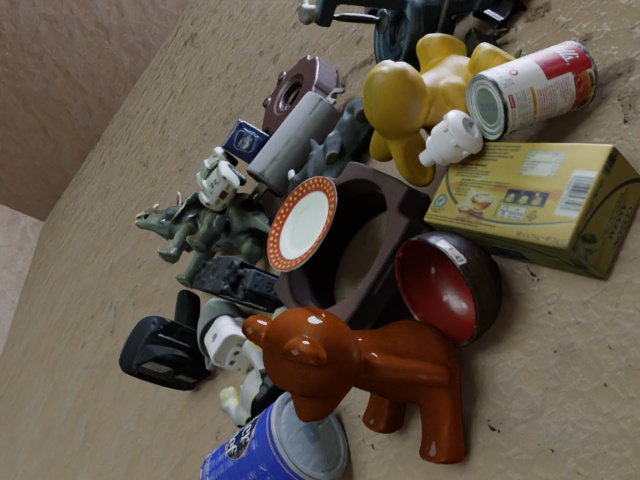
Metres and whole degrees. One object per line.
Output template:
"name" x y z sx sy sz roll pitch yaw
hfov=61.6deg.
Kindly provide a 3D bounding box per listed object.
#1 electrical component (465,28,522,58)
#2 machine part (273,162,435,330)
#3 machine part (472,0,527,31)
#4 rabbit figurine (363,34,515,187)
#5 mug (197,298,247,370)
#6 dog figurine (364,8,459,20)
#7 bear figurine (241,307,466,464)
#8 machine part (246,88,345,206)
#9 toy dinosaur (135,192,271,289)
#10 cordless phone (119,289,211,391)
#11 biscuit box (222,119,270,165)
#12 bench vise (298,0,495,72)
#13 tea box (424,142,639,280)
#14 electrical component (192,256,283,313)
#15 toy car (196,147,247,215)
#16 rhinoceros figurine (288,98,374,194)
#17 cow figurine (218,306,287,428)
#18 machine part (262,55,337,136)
"electrical component" 0.201 -0.213 0.652 0.102 0.045 0.078 -95 17 -45
"machine part" 0.045 0.018 0.650 0.201 0.087 0.202 -59 34 4
"machine part" 0.253 -0.328 0.669 0.139 0.039 0.084 -48 30 23
"rabbit figurine" 0.107 -0.148 0.588 0.122 0.173 0.162 42 126 32
"mug" -0.158 0.145 0.854 0.107 0.081 0.109 -131 54 -67
"dog figurine" 0.144 -0.410 0.821 0.191 0.108 0.219 -27 43 43
"bear figurine" 0.031 0.124 0.464 0.120 0.196 0.131 7 91 53
"machine part" -0.042 -0.157 0.887 0.243 0.079 0.079 -54 32 -5
"toy dinosaur" -0.173 -0.027 0.964 0.405 0.131 0.192 -9 46 38
"cordless phone" -0.249 0.147 0.900 0.089 0.146 0.184 -32 45 26
"biscuit box" -0.128 -0.173 0.981 0.059 0.063 0.203 -58 5 4
"bench vise" 0.095 -0.295 0.670 0.223 0.241 0.129 112 152 -55
"tea box" 0.191 -0.034 0.503 0.170 0.068 0.098 21 82 59
"electrical component" -0.110 0.067 0.801 0.134 0.115 0.058 -1 70 54
"toy car" -0.170 -0.103 0.897 0.073 0.056 0.202 -53 26 9
"rhinoceros figurine" 0.022 -0.131 0.806 0.190 0.073 0.112 -52 35 15
"cow figurine" -0.057 0.171 0.686 0.098 0.068 0.167 36 103 46
"machine part" -0.042 -0.260 1.009 0.179 0.056 0.179 -32 44 37
